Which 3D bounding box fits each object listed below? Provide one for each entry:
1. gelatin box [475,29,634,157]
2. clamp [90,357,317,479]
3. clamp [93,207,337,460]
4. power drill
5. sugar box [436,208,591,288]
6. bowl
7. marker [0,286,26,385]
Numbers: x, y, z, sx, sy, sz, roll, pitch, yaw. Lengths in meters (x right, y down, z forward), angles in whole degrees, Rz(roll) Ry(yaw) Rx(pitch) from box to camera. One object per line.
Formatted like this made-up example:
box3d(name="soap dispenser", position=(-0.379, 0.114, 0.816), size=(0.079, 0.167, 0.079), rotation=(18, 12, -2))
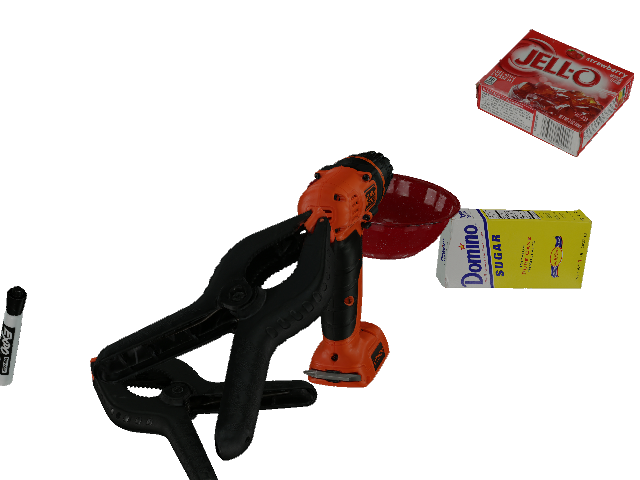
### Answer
box3d(name="gelatin box", position=(0.170, -0.110, 0.778), size=(0.089, 0.073, 0.030), rotation=(32, -29, 26))
box3d(name="clamp", position=(-0.119, 0.147, 0.975), size=(0.210, 0.036, 0.164), rotation=(22, 36, 31))
box3d(name="clamp", position=(-0.041, 0.051, 0.638), size=(0.120, 0.171, 0.039), rotation=(36, -20, 33))
box3d(name="power drill", position=(0.027, 0.021, 0.935), size=(0.057, 0.188, 0.184), rotation=(2, 15, 19))
box3d(name="sugar box", position=(0.234, 0.011, 1.298), size=(0.176, 0.093, 0.048), rotation=(-1, 22, -10))
box3d(name="bowl", position=(0.064, -0.022, 1.120), size=(0.162, 0.055, 0.162), rotation=(4, 21, -2))
box3d(name="marker", position=(-0.306, 0.094, 1.054), size=(0.020, 0.121, 0.020), rotation=(14, 33, -9))
